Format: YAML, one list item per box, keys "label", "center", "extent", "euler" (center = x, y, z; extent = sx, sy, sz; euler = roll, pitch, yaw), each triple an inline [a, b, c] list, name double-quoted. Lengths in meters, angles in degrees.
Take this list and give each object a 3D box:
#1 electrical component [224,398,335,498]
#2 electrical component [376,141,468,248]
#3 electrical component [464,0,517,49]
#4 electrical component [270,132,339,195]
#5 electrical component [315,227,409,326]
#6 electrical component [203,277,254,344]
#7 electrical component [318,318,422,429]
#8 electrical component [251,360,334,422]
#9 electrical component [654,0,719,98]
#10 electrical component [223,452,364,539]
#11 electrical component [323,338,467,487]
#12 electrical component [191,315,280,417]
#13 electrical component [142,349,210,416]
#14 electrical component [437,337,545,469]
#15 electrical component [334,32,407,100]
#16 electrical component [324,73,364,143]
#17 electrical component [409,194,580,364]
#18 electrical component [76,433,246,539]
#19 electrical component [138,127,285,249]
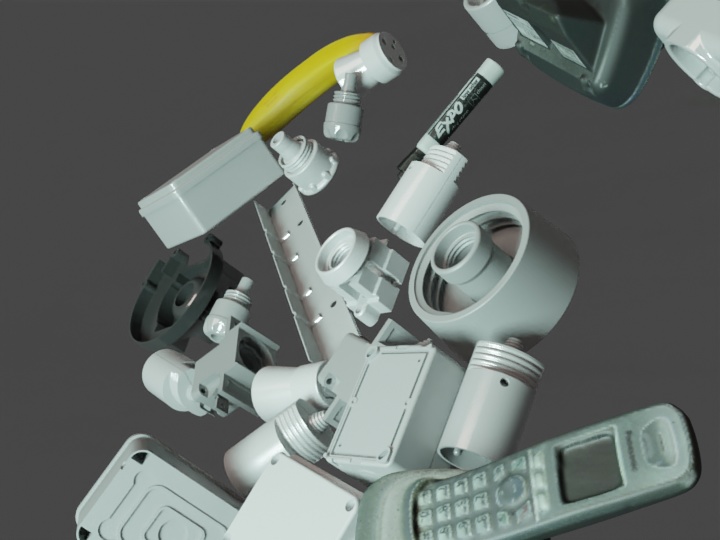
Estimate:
- label: "electrical component"
  center: [-0.052, 0.124, 0.760]
  extent: [0.081, 0.043, 0.043]
  euler: [-37, 34, 20]
- label: "electrical component"
  center: [0.052, -0.062, 0.817]
  extent: [0.081, 0.043, 0.043]
  euler: [-57, 31, -9]
- label: "electrical component"
  center: [0.119, -0.219, 0.888]
  extent: [0.055, 0.047, 0.055]
  euler: [-33, 35, 28]
- label: "electrical component"
  center: [-0.054, -0.101, 0.978]
  extent: [0.048, 0.062, 0.048]
  euler: [-32, 38, 29]
- label: "electrical component"
  center: [0.000, 0.000, 0.808]
  extent: [0.048, 0.055, 0.066]
  euler: [-10, 50, 48]
- label: "electrical component"
  center: [-0.110, 0.034, 0.939]
  extent: [0.035, 0.035, 0.061]
  euler: [-8, 50, 49]
- label: "electrical component"
  center: [0.007, 0.075, 0.736]
  extent: [0.081, 0.042, 0.064]
  euler: [-56, 27, -8]
- label: "electrical component"
  center: [-0.042, 0.087, 0.789]
  extent: [0.065, 0.044, 0.044]
  euler: [-16, 46, 38]
- label: "electrical component"
  center: [0.228, -0.144, 0.659]
  extent: [0.059, 0.054, 0.095]
  euler: [-48, 31, 7]
- label: "electrical component"
  center: [-0.026, 0.168, 0.666]
  extent: [0.113, 0.057, 0.078]
  euler: [14, 70, 57]
- label: "electrical component"
  center: [0.033, 0.089, 0.666]
  extent: [0.062, 0.061, 0.096]
  euler: [-7, 53, 50]
- label: "electrical component"
  center: [-0.102, 0.083, 0.871]
  extent: [0.064, 0.042, 0.081]
  euler: [-35, 34, 29]
- label: "electrical component"
  center: [-0.152, 0.097, 0.919]
  extent: [0.043, 0.043, 0.081]
  euler: [-58, 31, -10]
- label: "electrical component"
  center: [0.080, 0.077, 0.635]
  extent: [0.043, 0.043, 0.081]
  euler: [-7, 52, 50]
- label: "electrical component"
  center: [0.010, -0.191, 1.005]
  extent: [0.055, 0.045, 0.045]
  euler: [-28, 38, 33]
- label: "electrical component"
  center: [-0.013, -0.149, 0.985]
  extent: [0.035, 0.035, 0.061]
  euler: [12, 93, 56]
- label: "electrical component"
  center: [0.080, 0.001, 0.697]
  extent: [0.108, 0.060, 0.108]
  euler: [-33, 35, 28]
- label: "electrical component"
  center: [-0.130, 0.174, 0.738]
  extent: [0.078, 0.113, 0.057]
  euler: [-54, 12, -5]
- label: "electrical component"
  center: [-0.144, -0.077, 1.030]
  extent: [0.109, 0.056, 0.109]
  euler: [-40, 13, -27]
